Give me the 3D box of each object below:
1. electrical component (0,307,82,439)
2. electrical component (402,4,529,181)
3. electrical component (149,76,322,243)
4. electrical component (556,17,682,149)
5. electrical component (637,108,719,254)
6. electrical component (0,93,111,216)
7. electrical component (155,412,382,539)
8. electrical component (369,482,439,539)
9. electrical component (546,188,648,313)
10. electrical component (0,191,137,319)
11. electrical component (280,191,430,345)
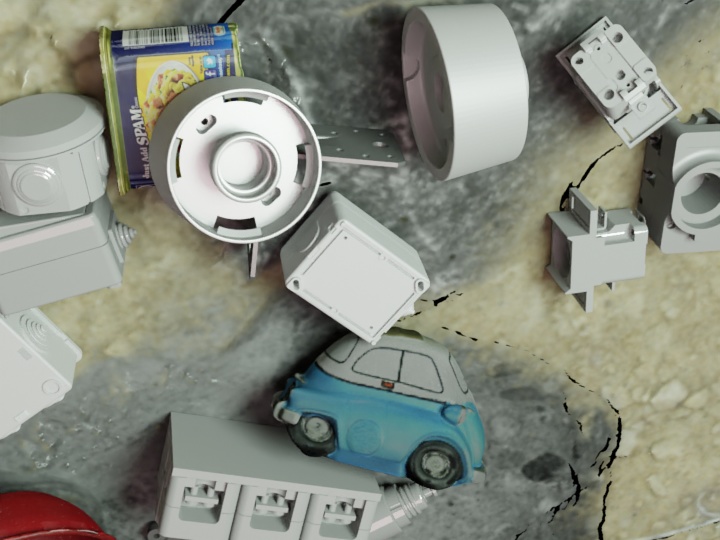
[{"bbox_3d":[-0.255,0.065,0.740,0.100,0.048,0.099,-34,117,9],"label":"electrical component"},{"bbox_3d":[0.070,-0.114,0.670,0.060,0.108,0.108,-12,119,-10],"label":"electrical component"},{"bbox_3d":[-0.073,-0.064,0.638,0.099,0.064,0.099,-4,106,-15],"label":"electrical component"},{"bbox_3d":[0.166,-0.124,0.695,0.042,0.064,0.081,-38,75,10],"label":"electrical component"},{"bbox_3d":[0.232,-0.061,0.751,0.050,0.055,0.089,-3,118,-8],"label":"electrical component"},{"bbox_3d":[-0.194,-0.073,0.662,0.080,0.080,0.051,-8,124,-5],"label":"electrical component"},{"bbox_3d":[-0.071,0.162,0.795,0.150,0.089,0.061,10,106,-14],"label":"electrical component"},{"bbox_3d":[0.025,0.190,0.857,0.078,0.040,0.040,-26,118,5],"label":"electrical component"},{"bbox_3d":[0.171,-0.016,0.773,0.064,0.042,0.081,-9,119,-9],"label":"electrical component"},{"bbox_3d":[-0.195,-0.020,0.699,0.096,0.061,0.061,-16,119,-1],"label":"electrical component"},{"bbox_3d":[0.000,0.000,0.742,0.096,0.061,0.061,35,107,-24],"label":"electrical component"}]
